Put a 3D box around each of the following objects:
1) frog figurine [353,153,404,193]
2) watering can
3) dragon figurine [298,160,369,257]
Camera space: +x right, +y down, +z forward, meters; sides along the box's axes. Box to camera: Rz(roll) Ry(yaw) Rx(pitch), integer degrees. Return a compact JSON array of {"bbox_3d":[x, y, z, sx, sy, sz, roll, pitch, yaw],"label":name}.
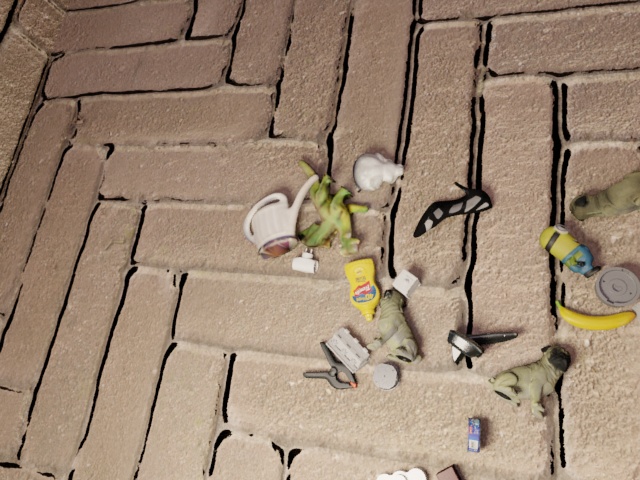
[{"bbox_3d":[0.194,-0.227,1.715,0.159,0.120,0.140,-1,52,30],"label":"frog figurine"},{"bbox_3d":[-0.127,-0.069,1.749,0.344,0.103,0.228,-27,63,27],"label":"watering can"},{"bbox_3d":[0.005,-0.088,1.741,0.416,0.121,0.242,38,94,34],"label":"dragon figurine"}]
